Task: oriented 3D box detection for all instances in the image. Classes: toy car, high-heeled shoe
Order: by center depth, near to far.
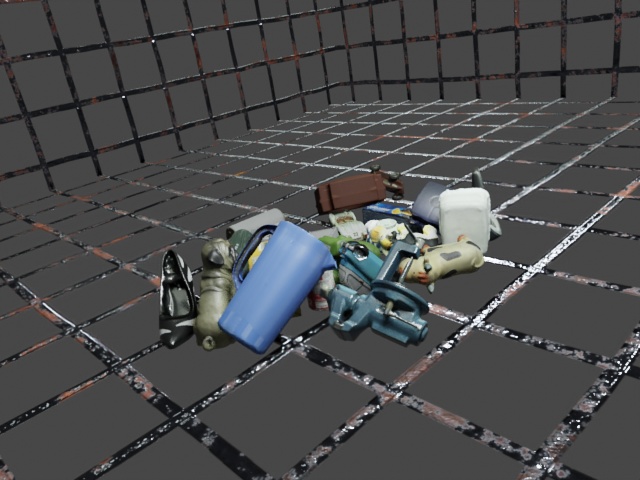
[{"bbox_3d":[0.096,0.077,1.143,0.103,0.161,0.109,-54,15,-2],"label":"toy car"},{"bbox_3d":[-0.316,0.121,1.163,0.086,0.145,0.249,-13,20,-5],"label":"high-heeled shoe"},{"bbox_3d":[0.076,-0.038,1.510,0.073,0.056,0.202,-13,22,-9],"label":"toy car"},{"bbox_3d":[0.218,-0.191,1.786,0.053,0.089,0.202,-16,24,-16],"label":"toy car"}]

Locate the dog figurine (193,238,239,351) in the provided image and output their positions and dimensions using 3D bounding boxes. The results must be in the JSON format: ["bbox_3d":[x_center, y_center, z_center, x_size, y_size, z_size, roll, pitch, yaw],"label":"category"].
[{"bbox_3d":[-0.216,0.108,1.095,0.121,0.190,0.172,-9,23,2],"label":"dog figurine"}]

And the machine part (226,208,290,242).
[{"bbox_3d":[-0.186,-0.032,1.576,0.243,0.079,0.079,-24,26,-35],"label":"machine part"}]

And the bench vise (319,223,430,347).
[{"bbox_3d":[0.122,0.092,1.030,0.224,0.128,0.240,16,67,35],"label":"bench vise"}]

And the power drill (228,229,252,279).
[{"bbox_3d":[-0.147,0.074,1.271,0.207,0.085,0.232,-5,47,10],"label":"power drill"}]

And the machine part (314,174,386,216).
[{"bbox_3d":[0.088,-0.137,1.621,0.201,0.087,0.201,-12,0,-5],"label":"machine part"}]

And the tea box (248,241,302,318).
[{"bbox_3d":[-0.100,0.086,1.164,0.098,0.068,0.170,-9,54,0],"label":"tea box"}]

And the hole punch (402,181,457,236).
[{"bbox_3d":[0.297,-0.080,1.361,0.142,0.092,0.116,27,43,22],"label":"hole punch"}]

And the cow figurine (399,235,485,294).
[{"bbox_3d":[0.265,0.055,1.176,0.195,0.085,0.127,-12,17,-10],"label":"cow figurine"}]

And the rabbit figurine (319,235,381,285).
[{"bbox_3d":[0.059,0.046,1.281,0.170,0.121,0.159,-3,7,-37],"label":"rabbit figurine"}]

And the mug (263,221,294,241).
[{"bbox_3d":[-0.113,-0.011,1.506,0.110,0.080,0.107,-17,10,-3],"label":"mug"}]

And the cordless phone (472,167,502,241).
[{"bbox_3d":[0.396,-0.097,1.342,0.089,0.184,0.146,-8,16,18],"label":"cordless phone"}]

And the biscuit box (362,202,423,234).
[{"bbox_3d":[0.209,-0.057,1.493,0.059,0.062,0.203,-25,27,-37],"label":"biscuit box"}]

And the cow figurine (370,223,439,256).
[{"bbox_3d":[0.206,0.010,1.299,0.167,0.068,0.098,4,30,-3],"label":"cow figurine"}]
